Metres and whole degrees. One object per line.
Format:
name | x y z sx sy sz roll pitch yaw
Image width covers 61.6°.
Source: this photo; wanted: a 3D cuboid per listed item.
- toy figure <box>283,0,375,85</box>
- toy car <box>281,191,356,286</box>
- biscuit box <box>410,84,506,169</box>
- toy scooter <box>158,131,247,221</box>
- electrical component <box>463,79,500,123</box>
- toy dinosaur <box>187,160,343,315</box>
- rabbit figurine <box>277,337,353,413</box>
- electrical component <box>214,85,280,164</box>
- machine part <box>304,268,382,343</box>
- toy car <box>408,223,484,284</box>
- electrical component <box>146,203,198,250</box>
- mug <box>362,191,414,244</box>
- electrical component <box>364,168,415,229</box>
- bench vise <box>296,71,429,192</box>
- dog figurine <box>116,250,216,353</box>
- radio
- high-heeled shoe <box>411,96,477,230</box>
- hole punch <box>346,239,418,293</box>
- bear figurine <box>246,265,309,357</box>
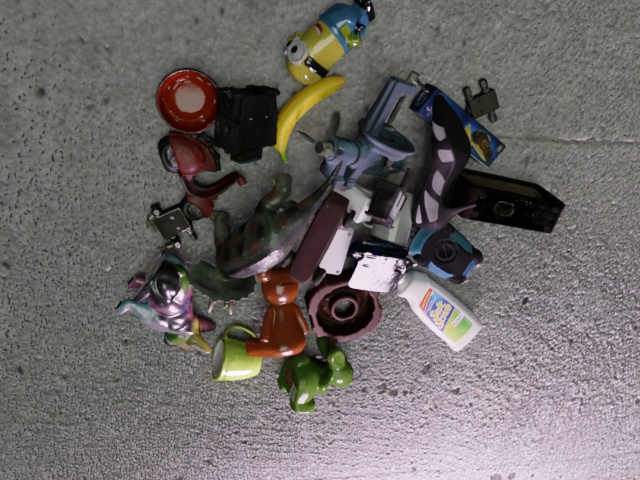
toy figure | 0.018 -0.351 0.949 0.180 0.082 0.089 -36 114 5
toy car | -0.002 -0.003 1.057 0.089 0.053 0.202 29 109 7
biscuit box | 0.273 -0.225 1.066 0.202 0.063 0.059 31 106 -23
toy scooter | -0.216 -0.129 1.014 0.135 0.075 0.183 -17 120 -2
electrical component | 0.323 -0.271 1.076 0.063 0.021 0.093 -26 118 3
toy dinosaur | -0.114 0.006 1.000 0.131 0.192 0.405 25 140 -33
rabbit figurine | 0.002 0.301 1.257 0.170 0.121 0.159 0 110 -31
electrical component | -0.131 -0.208 0.970 0.115 0.058 0.134 -24 129 -46
machine part | 0.053 0.146 1.205 0.179 0.056 0.179 -5 117 -10
toy car | 0.265 0.018 1.156 0.161 0.103 0.109 32 103 -11
electrical component | -0.297 -0.028 1.063 0.078 0.045 0.102 -18 117 0
mug | 0.145 -0.057 1.119 0.110 0.081 0.107 16 101 -3
electrical component | 0.138 -0.088 1.045 0.074 0.048 0.119 26 86 -64
bench vise | 0.100 -0.205 0.993 0.223 0.129 0.240 10 124 -32
dog figurine | -0.288 0.141 1.109 0.191 0.108 0.219 -37 121 23
radio | 0.376 -0.083 1.114 0.230 0.131 0.073 8 115 -14
high-heeled shoe | 0.216 -0.142 1.044 0.145 0.086 0.248 -11 99 40
hole punch | 0.119 0.039 1.125 0.142 0.092 0.115 12 136 -13
bear figurine | -0.096 0.149 1.156 0.120 0.132 0.195 -10 89 -36
